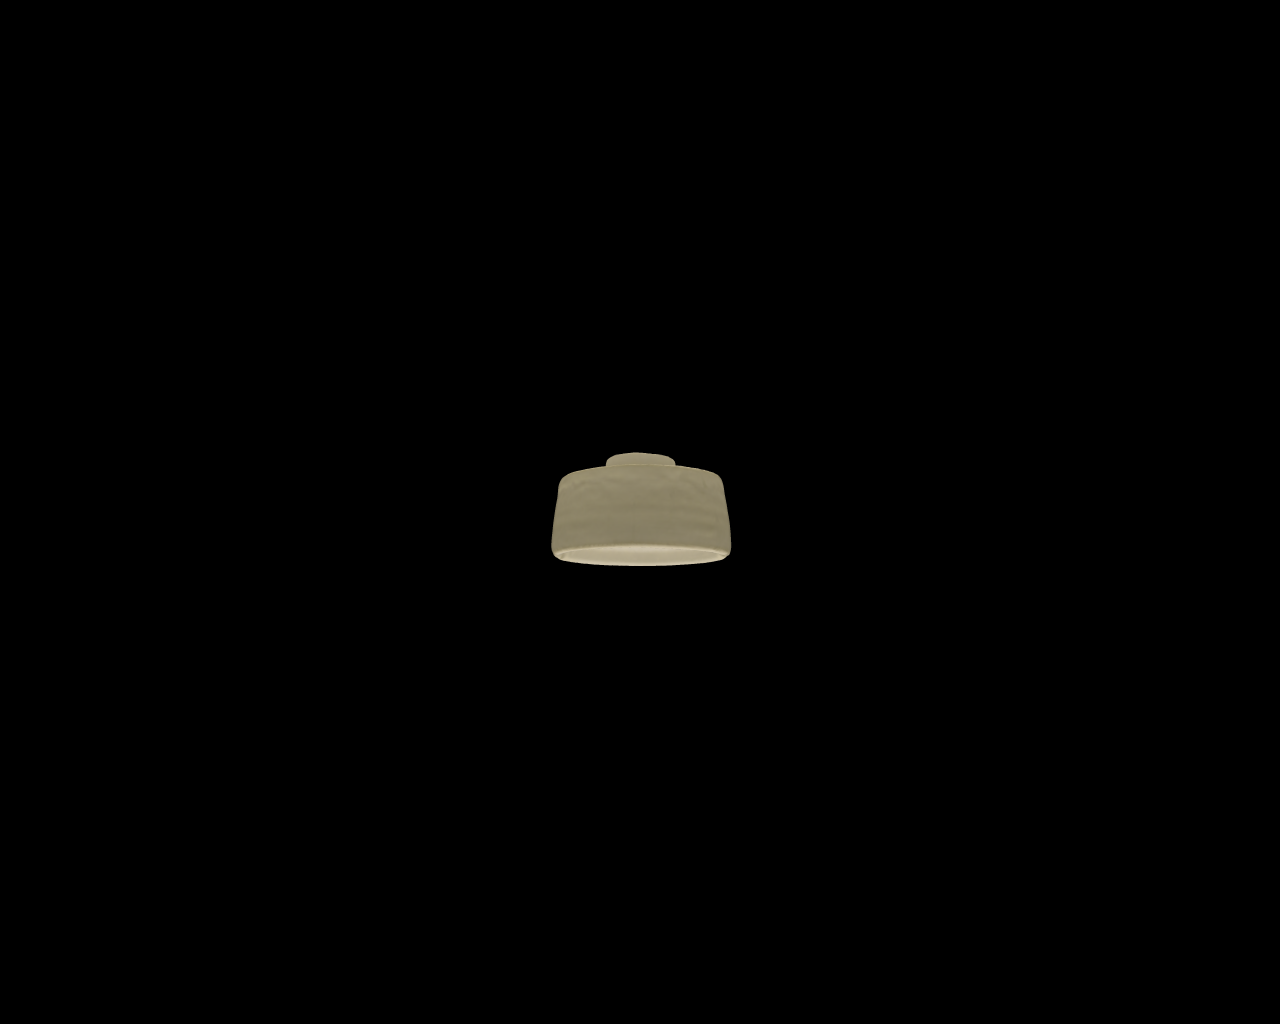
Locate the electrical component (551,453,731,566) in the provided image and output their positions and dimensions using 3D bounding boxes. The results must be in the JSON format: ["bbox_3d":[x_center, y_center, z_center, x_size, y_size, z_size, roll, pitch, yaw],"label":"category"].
[{"bbox_3d":[0.001,-0.003,0.650,0.108,0.060,0.108,0,-9,0],"label":"electrical component"}]
